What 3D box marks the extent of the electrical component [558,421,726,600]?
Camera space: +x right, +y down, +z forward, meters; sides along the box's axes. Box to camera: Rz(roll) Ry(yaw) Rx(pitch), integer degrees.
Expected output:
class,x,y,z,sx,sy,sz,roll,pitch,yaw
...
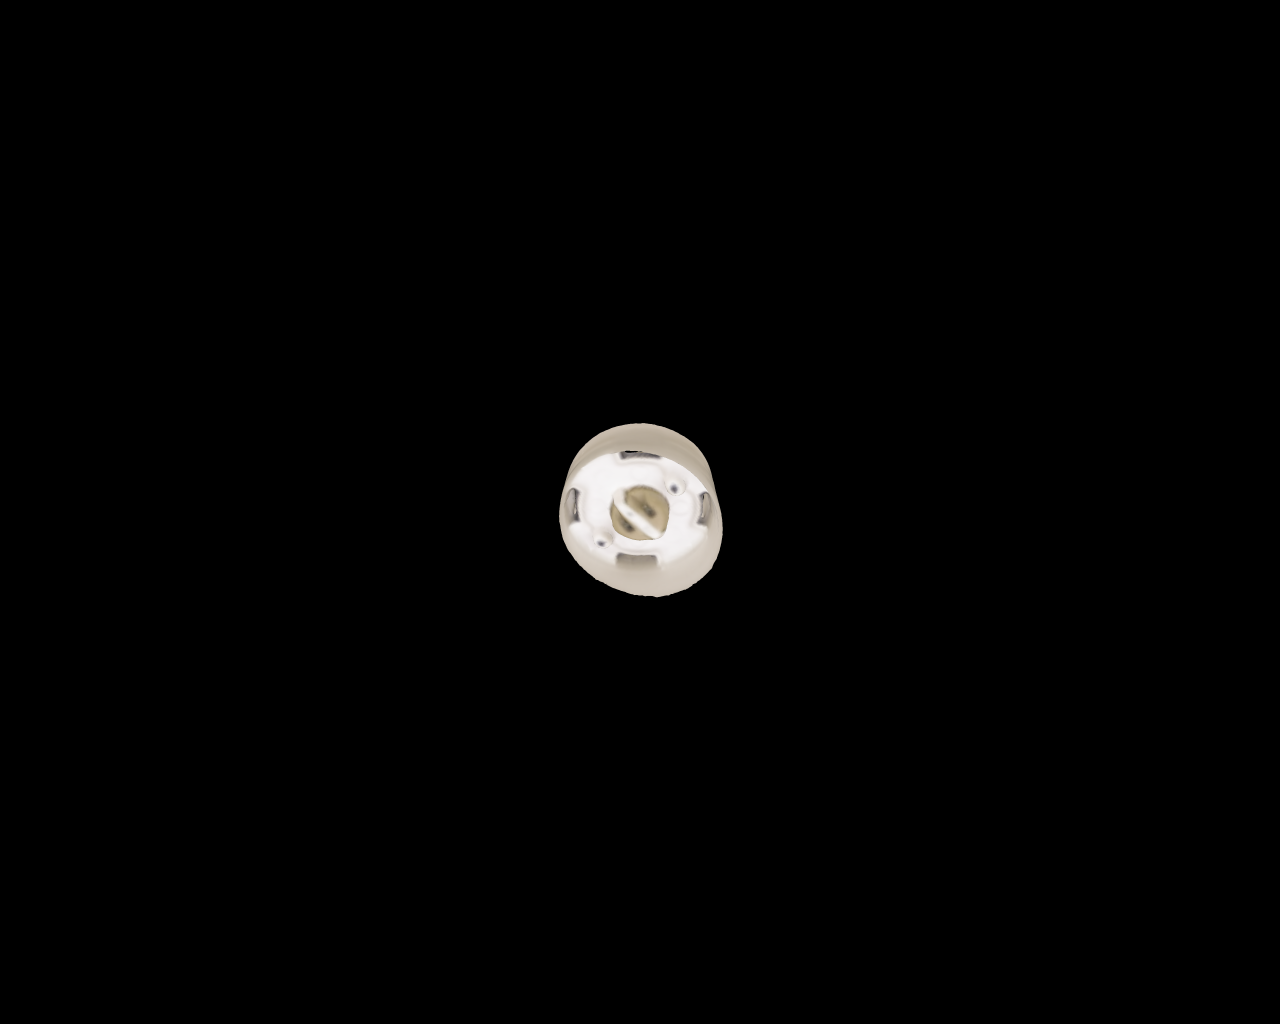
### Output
class,x,y,z,sx,sy,sz,roll,pitch,yaw
electrical component,0.001,-0.003,0.650,0.099,0.099,0.064,0,37,0
